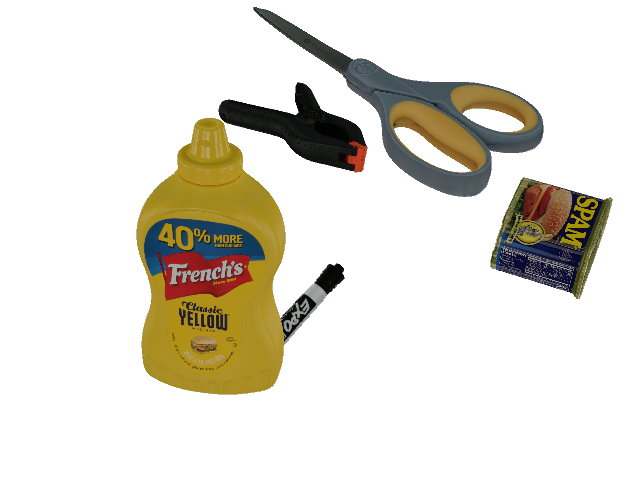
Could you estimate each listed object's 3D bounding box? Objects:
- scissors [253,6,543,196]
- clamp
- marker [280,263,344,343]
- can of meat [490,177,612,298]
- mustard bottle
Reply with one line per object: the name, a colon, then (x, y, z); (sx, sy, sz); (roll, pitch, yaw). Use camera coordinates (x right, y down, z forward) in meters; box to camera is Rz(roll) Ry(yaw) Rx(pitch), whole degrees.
scissors: (0.045, -0.091, 0.594); (0.096, 0.016, 0.202); (-15, 44, -21)
clamp: (-0.024, -0.117, 1.109); (0.120, 0.039, 0.172); (-19, 37, -27)
marker: (-0.021, 0.066, 0.932); (0.020, 0.121, 0.020); (38, -17, 14)
can of meat: (0.209, -0.005, 0.969); (0.084, 0.057, 0.102); (18, 47, 17)
mustard bottle: (-0.071, 0.010, 0.702); (0.096, 0.192, 0.058); (7, 31, 8)
